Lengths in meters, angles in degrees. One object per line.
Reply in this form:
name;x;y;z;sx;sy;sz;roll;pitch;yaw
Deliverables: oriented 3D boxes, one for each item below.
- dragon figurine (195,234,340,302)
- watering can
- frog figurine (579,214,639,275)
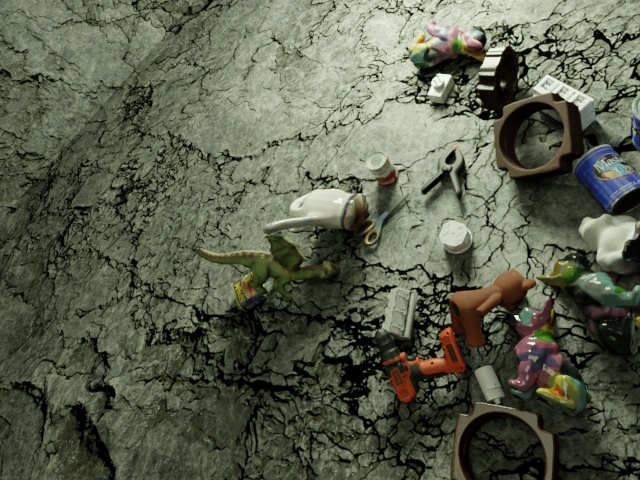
dragon figurine;-0.142;0.049;1.475;0.237;0.409;0.125;124;161;-46
watering can;0.005;-0.075;1.489;0.225;0.102;0.353;9;28;26
frog figurine;0.661;0.007;1.161;0.138;0.122;0.159;-68;18;-5
